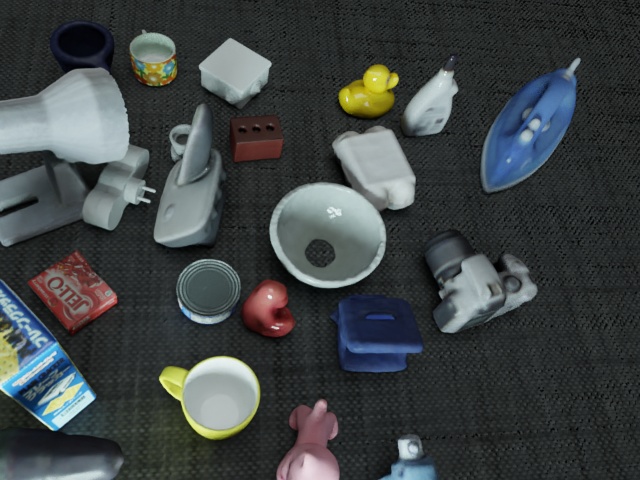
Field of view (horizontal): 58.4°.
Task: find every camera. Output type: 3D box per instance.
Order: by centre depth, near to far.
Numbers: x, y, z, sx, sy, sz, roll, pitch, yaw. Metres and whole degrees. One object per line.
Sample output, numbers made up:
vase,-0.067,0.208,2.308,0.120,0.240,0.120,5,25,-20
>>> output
camera,0.224,0.046,0.834,0.143,0.101,0.136,-16,66,-19

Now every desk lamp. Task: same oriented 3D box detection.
desk lamp,-0.349,-0.111,0.740,0.204,0.213,0.117,-26,69,-23

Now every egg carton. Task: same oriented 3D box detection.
egg carton,0.087,-0.111,0.911,0.107,0.069,0.150,-14,65,-18

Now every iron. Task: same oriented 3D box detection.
iron,0.363,-0.197,0.971,0.118,0.141,0.259,34,61,8

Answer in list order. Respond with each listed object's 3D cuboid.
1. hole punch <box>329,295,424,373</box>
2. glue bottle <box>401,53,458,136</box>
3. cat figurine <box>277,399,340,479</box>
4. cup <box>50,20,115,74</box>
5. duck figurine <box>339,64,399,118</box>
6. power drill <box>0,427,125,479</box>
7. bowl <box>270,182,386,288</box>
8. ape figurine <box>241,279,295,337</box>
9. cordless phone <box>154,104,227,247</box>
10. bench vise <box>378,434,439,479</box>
hole punch,0.075,0.118,0.770,0.109,0.091,0.101,1,61,-10
glue bottle,0.191,-0.239,0.941,0.078,0.173,0.037,-9,64,-15
cat figurine,-0.008,0.249,0.667,0.067,0.117,0.128,13,60,-3
cup,-0.356,-0.269,0.894,0.092,0.095,0.117,-34,73,-25
duck figurine,0.087,-0.263,0.984,0.105,0.086,0.077,-9,64,-16
power drill,-0.301,0.232,0.565,0.230,0.208,0.075,1,61,-11
bowl,0.008,0.003,0.829,0.167,0.074,0.167,5,61,-9
ape figurine,-0.065,0.085,0.760,0.076,0.092,0.078,0,62,-11
cordless phone,-0.176,-0.083,0.776,0.094,0.185,0.147,6,61,-7
bench vise,0.118,0.314,0.598,0.122,0.219,0.207,-24,69,-22
